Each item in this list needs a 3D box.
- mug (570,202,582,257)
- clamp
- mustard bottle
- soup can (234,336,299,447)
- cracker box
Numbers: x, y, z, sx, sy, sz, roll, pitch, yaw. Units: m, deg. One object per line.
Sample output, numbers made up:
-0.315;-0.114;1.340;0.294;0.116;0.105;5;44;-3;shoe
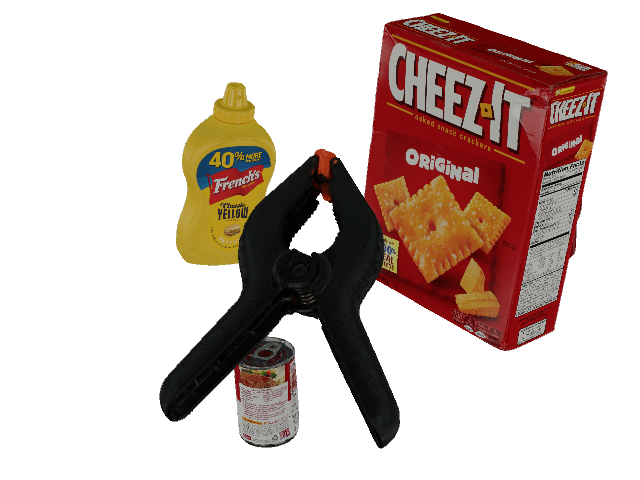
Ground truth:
0.266;-0.027;1.252;0.117;0.081;0.093;-23;29;-37;mug
-0.001;0.030;0.560;0.120;0.171;0.039;16;-27;10;clamp
-0.094;-0.069;1.095;0.096;0.192;0.058;-5;30;-22;mustard bottle
-0.059;0.165;1.166;0.068;0.102;0.068;-2;24;1;soup can
0.112;-0.046;0.812;0.071;0.214;0.164;-19;36;-38;cracker box
